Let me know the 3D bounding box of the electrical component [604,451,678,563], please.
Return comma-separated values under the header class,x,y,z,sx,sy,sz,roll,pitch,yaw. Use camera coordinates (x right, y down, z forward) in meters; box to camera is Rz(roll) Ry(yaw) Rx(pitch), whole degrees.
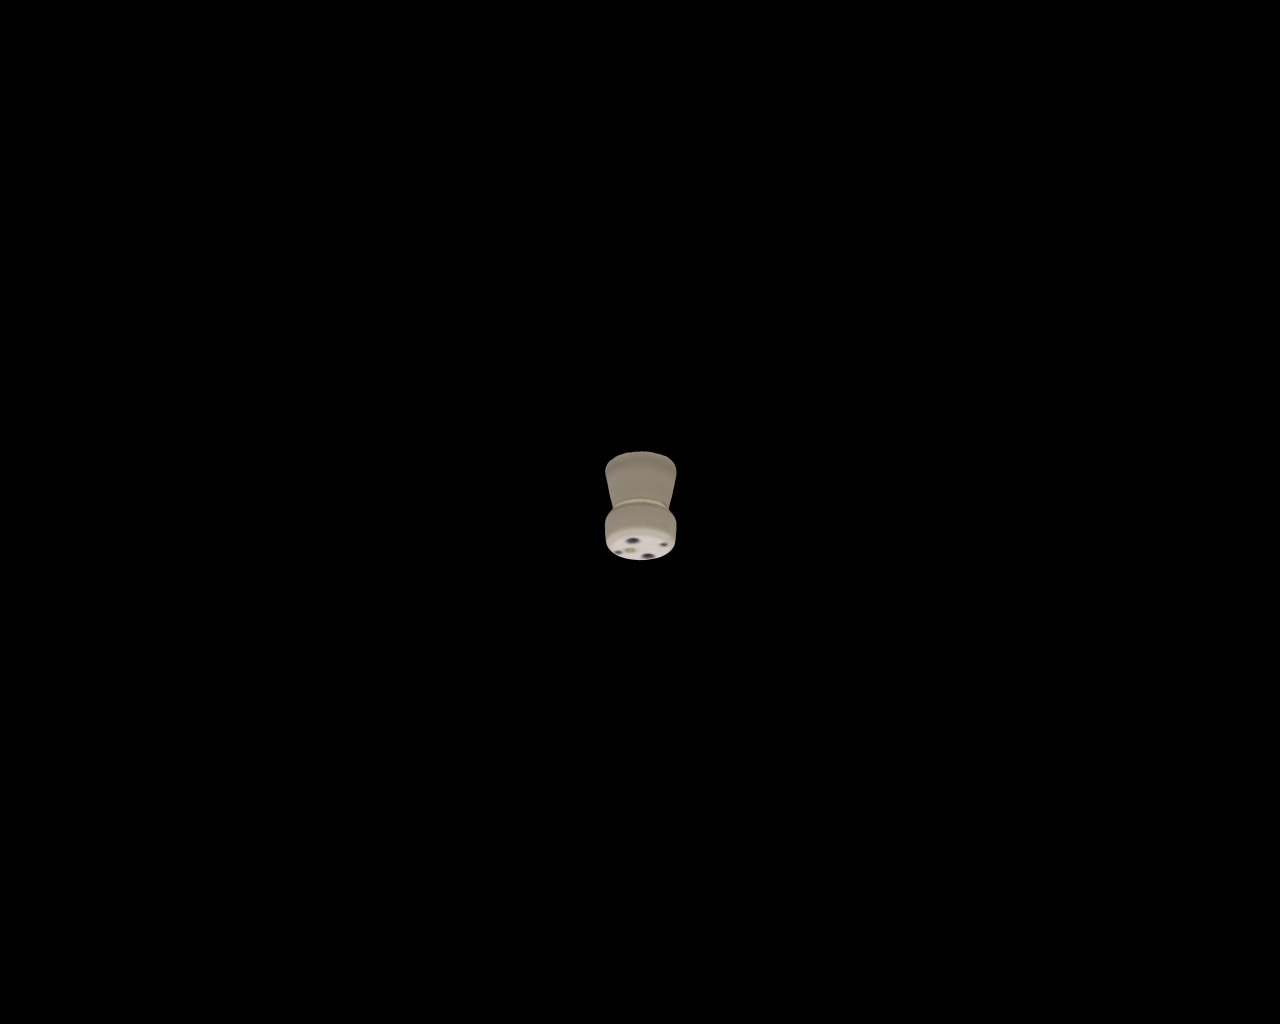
class,x,y,z,sx,sy,sz,roll,pitch,yaw
electrical component,0.001,-0.003,0.650,0.045,0.055,0.044,0,-27,0
